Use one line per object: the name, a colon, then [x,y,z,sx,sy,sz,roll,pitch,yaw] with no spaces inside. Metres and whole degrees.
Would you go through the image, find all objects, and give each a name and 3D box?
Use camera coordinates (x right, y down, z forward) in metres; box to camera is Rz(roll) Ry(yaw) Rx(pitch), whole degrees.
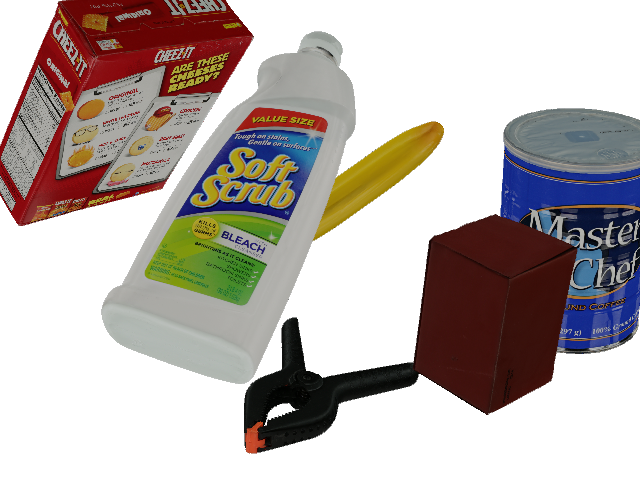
banana: [0.027,-0.042,0.951,0.198,0.037,0.069,-35,8,7]
foam brick: [0.084,0.035,0.522,0.052,0.078,0.051,-18,35,-38]
coffee can: [0.174,-0.008,0.736,0.103,0.140,0.103,-1,27,0]
bleach bottle: [-0.045,-0.038,0.695,0.102,0.250,0.068,18,-28,5]
cracker box: [-0.177,-0.117,0.926,0.163,0.072,0.214,-19,-24,-43]
clamp: [-0.004,0.153,1.083,0.165,0.036,0.209,14,30,20]
